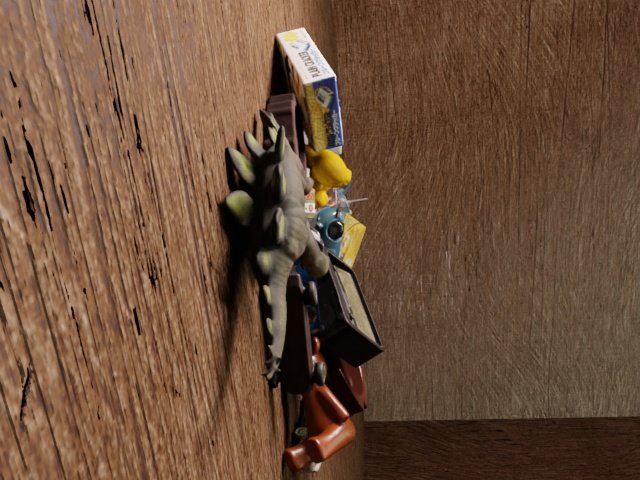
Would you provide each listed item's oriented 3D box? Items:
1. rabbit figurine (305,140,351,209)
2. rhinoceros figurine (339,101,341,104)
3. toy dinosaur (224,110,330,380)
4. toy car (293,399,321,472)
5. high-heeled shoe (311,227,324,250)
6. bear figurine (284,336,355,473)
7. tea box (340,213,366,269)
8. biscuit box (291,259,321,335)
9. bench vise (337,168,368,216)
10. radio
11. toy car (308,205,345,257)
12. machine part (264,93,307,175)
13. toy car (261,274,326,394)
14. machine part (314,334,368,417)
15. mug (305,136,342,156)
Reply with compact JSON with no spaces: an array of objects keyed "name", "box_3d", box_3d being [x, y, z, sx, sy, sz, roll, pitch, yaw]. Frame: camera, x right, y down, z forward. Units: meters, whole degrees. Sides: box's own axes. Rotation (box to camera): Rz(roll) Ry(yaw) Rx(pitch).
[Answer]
[{"name":"rabbit figurine","box_3d":[0.007,-0.157,1.147,0.162,0.122,0.173,61,-9,-15]},{"name":"rhinoceros figurine","box_3d":[-0.007,-0.335,1.299,0.190,0.112,0.073,-48,132,-70]},{"name":"toy dinosaur","box_3d":[-0.063,-0.022,0.727,0.198,0.105,0.471,63,14,-56]},{"name":"toy car","box_3d":[-0.016,0.383,1.084,0.202,0.056,0.073,-67,153,-74]},{"name":"high-heeled shoe","box_3d":[-0.051,-0.021,0.981,0.145,0.086,0.248,66,5,30]},{"name":"bear figurine","box_3d":[-0.021,0.281,0.945,0.132,0.120,0.196,-16,73,-42]},{"name":"tea box","box_3d":[0.038,0.023,1.313,0.098,0.068,0.169,35,72,-49]},{"name":"biscuit box","box_3d":[-0.040,0.082,0.908,0.063,0.059,0.202,-116,-165,-45]},{"name":"bench vise","box_3d":[0.039,-0.122,1.464,0.241,0.129,0.223,-117,-170,-61]},{"name":"radio","box_3d":[0.037,0.125,1.063,0.131,0.073,0.230,41,19,-39]},{"name":"toy car","box_3d":[-0.002,-0.004,1.194,0.109,0.103,0.161,-86,-174,-73]},{"name":"machine part","box_3d":[-0.061,-0.177,0.989,0.179,0.056,0.179,-5,91,-84]},{"name":"toy car","box_3d":[-0.042,0.148,0.850,0.053,0.089,0.202,-65,149,-76]},{"name":"machine part","box_3d":[0.022,0.255,1.129,0.202,0.087,0.200,-97,162,-58]},{"name":"mug","box_3d":[0.002,-0.225,1.332,0.081,0.107,0.109,-83,165,-51]}]
